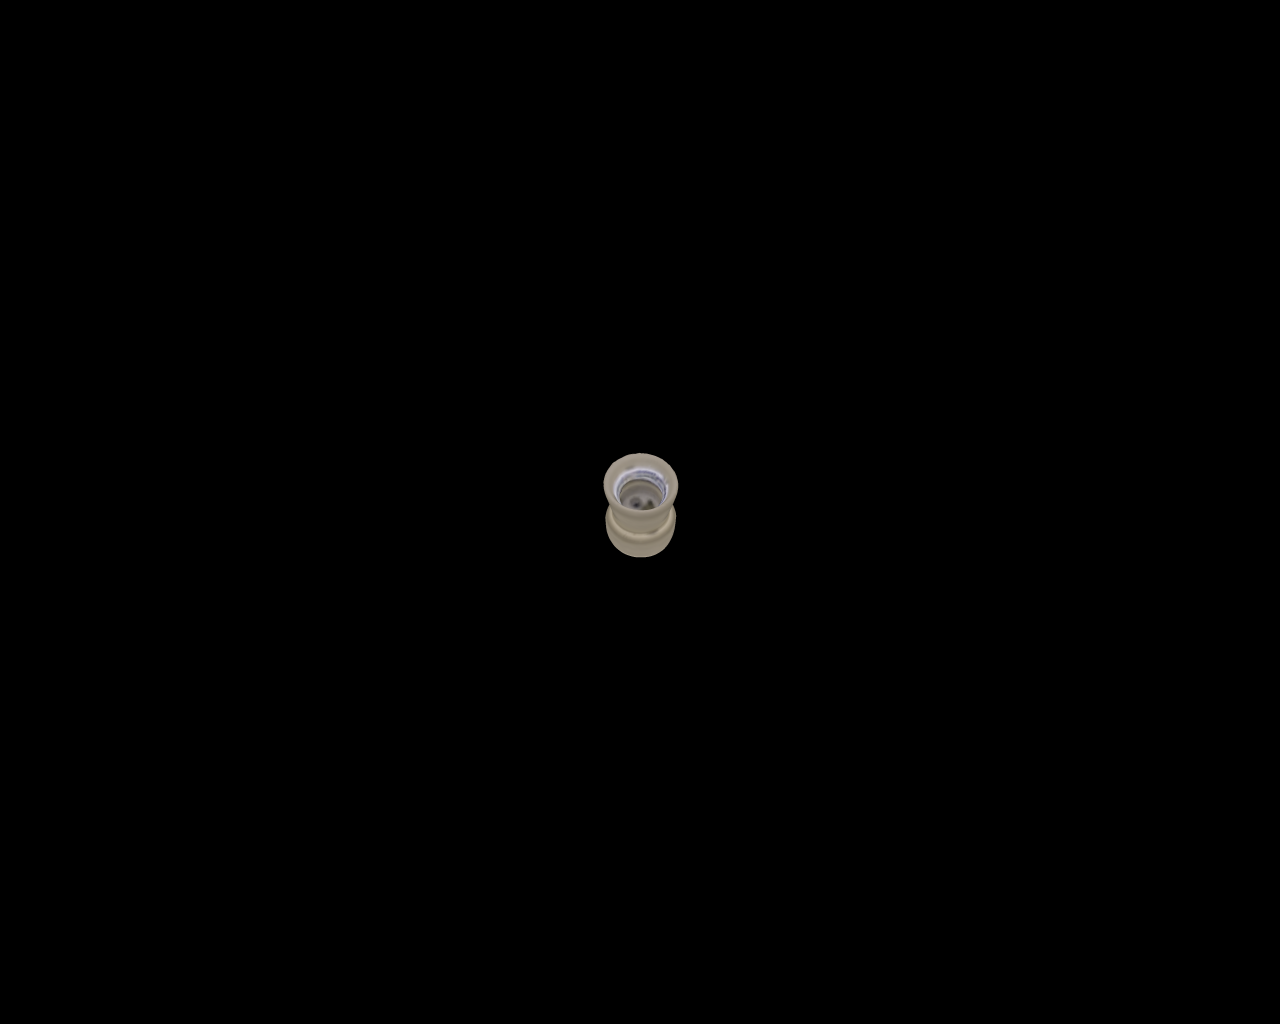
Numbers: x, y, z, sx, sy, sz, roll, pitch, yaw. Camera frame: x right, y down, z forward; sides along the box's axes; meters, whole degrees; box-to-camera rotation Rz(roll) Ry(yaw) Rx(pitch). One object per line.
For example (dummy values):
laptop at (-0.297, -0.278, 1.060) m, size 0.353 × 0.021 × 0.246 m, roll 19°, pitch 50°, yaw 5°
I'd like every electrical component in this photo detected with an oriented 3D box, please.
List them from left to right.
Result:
electrical component at (0.001, -0.003, 0.650) m, size 0.045 × 0.045 × 0.055 m, roll 0°, pitch -34°, yaw 0°
